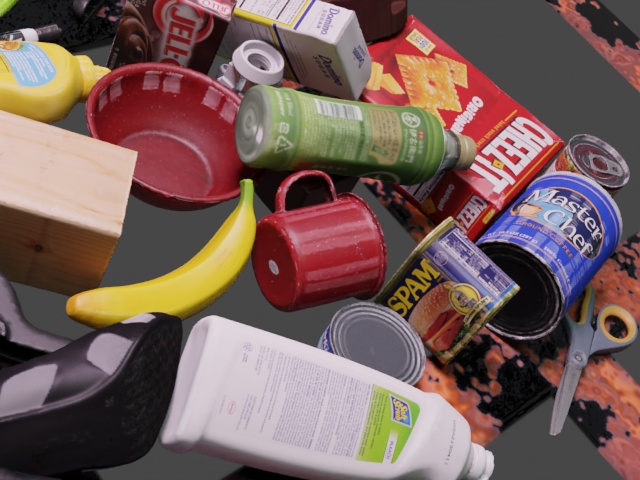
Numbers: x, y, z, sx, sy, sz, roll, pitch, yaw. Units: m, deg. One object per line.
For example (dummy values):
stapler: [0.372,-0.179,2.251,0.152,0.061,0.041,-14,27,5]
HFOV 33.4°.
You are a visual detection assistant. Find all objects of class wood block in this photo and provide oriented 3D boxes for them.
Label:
wood block: [-0.251,-0.037,0.785,0.206,0.091,0.090,17,47,-16]

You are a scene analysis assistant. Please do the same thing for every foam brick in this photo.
foam brick: [-0.010,-0.054,0.961,0.078,0.053,0.051,-25,66,-42]

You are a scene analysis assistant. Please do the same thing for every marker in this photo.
marker: [-0.281,-0.174,0.942,0.120,0.020,0.020,-23,65,-41]

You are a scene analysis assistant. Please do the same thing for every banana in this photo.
banana: [-0.109,0.027,0.819,0.197,0.037,0.069,-40,107,-40]

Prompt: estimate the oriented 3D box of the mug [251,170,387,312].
mug: [-0.006,0.001,0.878,0.081,0.093,0.117,-12,98,-30]

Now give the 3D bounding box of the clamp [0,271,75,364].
clamp: [-0.224,0.071,0.742,0.164,0.036,0.210,-28,72,-44]

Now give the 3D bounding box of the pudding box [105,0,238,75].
pudding box: [-0.135,-0.185,0.963,0.090,0.114,0.039,23,48,-8]

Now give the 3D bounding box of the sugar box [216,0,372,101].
sugar box: [-0.041,-0.192,0.990,0.176,0.093,0.048,20,70,23]

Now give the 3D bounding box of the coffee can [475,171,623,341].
coffee can: [0.204,0.012,0.980,0.103,0.103,0.140,41,46,9]

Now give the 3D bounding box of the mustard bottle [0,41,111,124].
mustard bottle: [-0.262,-0.130,0.882,0.191,0.058,0.096,-10,39,-35]

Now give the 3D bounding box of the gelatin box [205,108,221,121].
gelatin box: [-0.061,-0.116,1.003,0.073,0.030,0.089,34,44,2]

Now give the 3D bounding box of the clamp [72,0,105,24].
clamp: [-0.183,-0.264,1.062,0.120,0.039,0.171,12,47,-22]

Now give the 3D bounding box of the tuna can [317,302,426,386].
tuna can: [0.041,0.095,0.869,0.086,0.034,0.086,15,46,-17]

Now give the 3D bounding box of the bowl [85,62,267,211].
bowl: [-0.127,-0.078,0.915,0.162,0.055,0.162,15,46,-17]

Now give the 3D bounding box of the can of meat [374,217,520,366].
can of meat: [0.107,0.045,0.903,0.084,0.102,0.057,44,44,10]

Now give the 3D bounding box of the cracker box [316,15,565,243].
cracker box: [0.120,-0.115,1.073,0.214,0.072,0.163,41,45,9]

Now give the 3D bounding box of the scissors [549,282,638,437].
scissors: [0.253,0.113,0.984,0.096,0.016,0.201,21,45,-10]

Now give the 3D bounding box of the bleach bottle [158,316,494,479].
bleach bottle: [0.015,0.141,0.788,0.250,0.068,0.102,22,74,-18]

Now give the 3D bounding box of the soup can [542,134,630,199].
soup can: [0.250,-0.046,1.060,0.068,0.102,0.068,15,46,-16]
